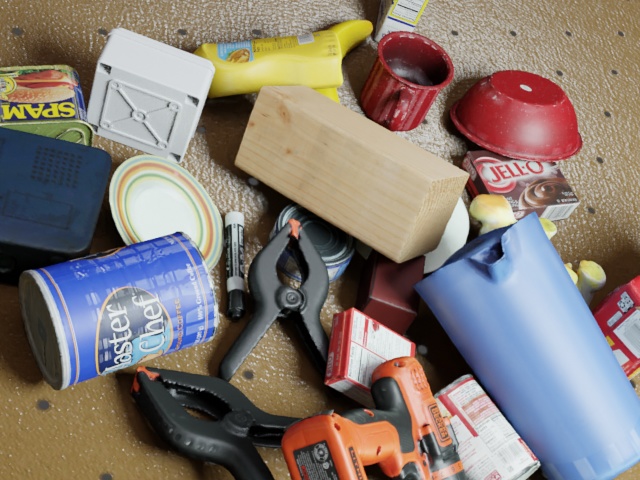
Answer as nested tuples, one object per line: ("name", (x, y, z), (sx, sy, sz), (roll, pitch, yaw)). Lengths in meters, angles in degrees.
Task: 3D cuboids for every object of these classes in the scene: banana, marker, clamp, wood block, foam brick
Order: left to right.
("marker", (-0.082, 0.025, 1.034), (0.020, 0.020, 0.121), (8, 52, -17))
("clamp", (-0.063, 0.162, 0.906), (0.210, 0.036, 0.164), (30, 28, 18))
("clamp", (-0.021, 0.067, 0.997), (0.120, 0.039, 0.171), (20, 66, -18))
("banana", (0.017, -0.204, 1.250), (0.069, 0.037, 0.197), (31, 47, -20))
("wood block", (0.029, -0.070, 1.061), (0.206, 0.090, 0.090), (31, 23, 23))
("foam brick", (0.068, 0.049, 1.055), (0.051, 0.053, 0.078), (19, 50, -7))

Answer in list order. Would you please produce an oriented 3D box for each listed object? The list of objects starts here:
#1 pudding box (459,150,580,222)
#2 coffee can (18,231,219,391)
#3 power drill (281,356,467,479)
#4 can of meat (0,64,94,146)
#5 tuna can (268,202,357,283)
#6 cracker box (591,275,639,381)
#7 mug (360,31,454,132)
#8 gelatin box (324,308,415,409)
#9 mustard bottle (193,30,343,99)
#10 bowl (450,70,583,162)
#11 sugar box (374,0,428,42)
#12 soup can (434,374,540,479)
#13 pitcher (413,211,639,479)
("pudding box", (0.225, -0.061, 1.215), (0.113, 0.039, 0.090), (-5, 54, -26))
("coffee can", (-0.172, 0.058, 0.909), (0.140, 0.103, 0.103), (-16, 61, -28))
("power drill", (0.057, 0.195, 0.874), (0.187, 0.057, 0.184), (-5, 70, -58))
("can of meat", (-0.279, -0.124, 1.044), (0.102, 0.057, 0.084), (-5, 53, -19))
("tuna can", (-0.007, 0.001, 1.074), (0.086, 0.034, 0.086), (11, 50, -13))
("cracker box", (0.346, 0.069, 1.078), (0.213, 0.164, 0.072), (-26, 69, -36))
("mug", (0.094, -0.170, 1.220), (0.093, 0.082, 0.117), (18, 49, -9))
("gelatin box", (0.046, 0.114, 0.983), (0.089, 0.030, 0.073), (32, 50, -31))
("mustard bottle", (-0.074, -0.189, 1.160), (0.191, 0.058, 0.096), (-6, 28, -3))
("bowl", (0.237, -0.155, 1.255), (0.162, 0.055, 0.162), (8, 34, -5))
("sugar box", (0.119, -0.325, 1.290), (0.048, 0.176, 0.093), (17, 50, -7))
("soup can", (0.142, 0.182, 0.968), (0.068, 0.069, 0.102), (-23, 65, -35))
("pitcher", (0.203, 0.106, 0.999), (0.149, 0.145, 0.243), (-26, 83, -47))
